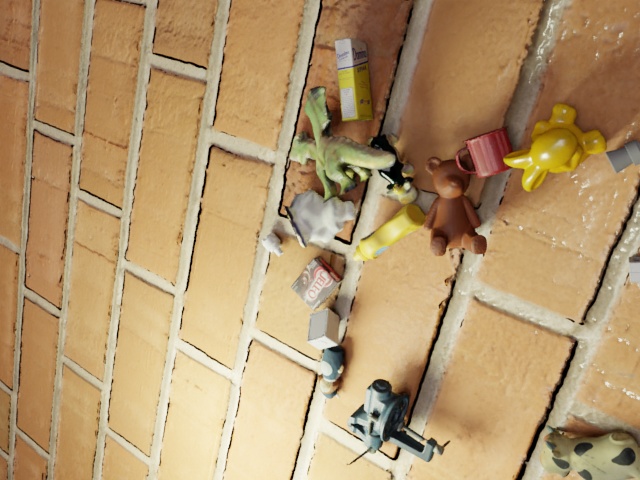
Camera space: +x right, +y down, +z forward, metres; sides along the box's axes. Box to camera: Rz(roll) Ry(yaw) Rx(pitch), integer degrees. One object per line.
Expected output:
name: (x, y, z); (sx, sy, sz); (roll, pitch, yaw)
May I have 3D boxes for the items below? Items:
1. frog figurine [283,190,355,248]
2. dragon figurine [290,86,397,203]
frog figurine: (0.004, -0.064, 1.267); (0.121, 0.160, 0.139); (83, -18, -76)
dragon figurine: (0.026, -0.221, 1.131); (0.243, 0.123, 0.407); (64, -24, -1)
